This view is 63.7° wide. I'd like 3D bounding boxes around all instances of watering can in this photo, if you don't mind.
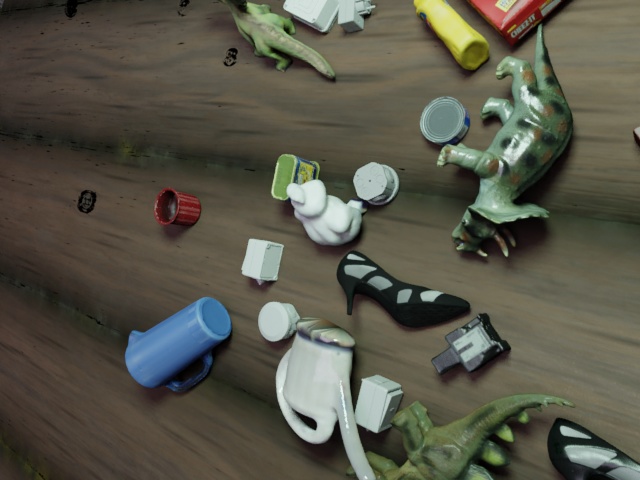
[{"bbox_3d":[0.015,0.269,0.945,0.349,0.103,0.224,13,91,58],"label":"watering can"}]

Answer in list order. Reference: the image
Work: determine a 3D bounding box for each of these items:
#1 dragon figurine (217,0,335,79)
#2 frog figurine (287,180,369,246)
[{"bbox_3d":[-0.150,-0.490,1.133,0.416,0.241,0.121,39,101,34],"label":"dragon figurine"},{"bbox_3d":[0.003,-0.050,1.002,0.138,0.159,0.122,23,98,34],"label":"frog figurine"}]
